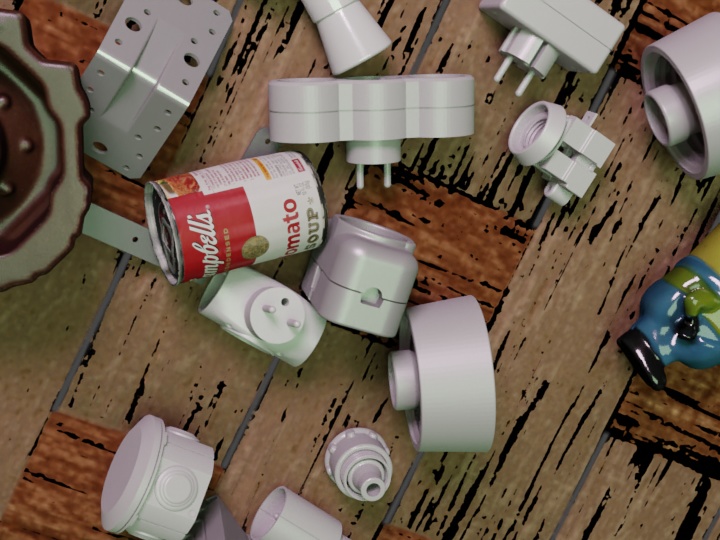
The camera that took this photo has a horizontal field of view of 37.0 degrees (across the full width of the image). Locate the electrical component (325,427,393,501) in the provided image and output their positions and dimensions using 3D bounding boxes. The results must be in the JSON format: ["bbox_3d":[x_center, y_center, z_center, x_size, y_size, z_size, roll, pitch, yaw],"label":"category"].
[{"bbox_3d":[0.003,0.143,0.765,0.048,0.062,0.048,-3,104,-12],"label":"electrical component"}]

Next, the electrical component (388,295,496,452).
[{"bbox_3d":[0.052,0.073,0.739,0.060,0.108,0.108,-5,104,-5],"label":"electrical component"}]

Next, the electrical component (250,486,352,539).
[{"bbox_3d":[-0.034,0.196,0.779,0.081,0.043,0.043,36,93,-18],"label":"electrical component"}]

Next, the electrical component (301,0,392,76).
[{"bbox_3d":[-0.013,-0.166,0.700,0.044,0.044,0.065,-30,103,-4],"label":"electrical component"}]

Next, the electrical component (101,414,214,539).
[{"bbox_3d":[-0.138,0.142,0.725,0.051,0.080,0.080,25,97,-22],"label":"electrical component"}]

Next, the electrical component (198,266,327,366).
[{"bbox_3d":[-0.060,0.030,0.715,0.077,0.079,0.044,32,81,-17],"label":"electrical component"}]

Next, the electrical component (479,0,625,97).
[{"bbox_3d":[0.119,-0.155,0.728,0.083,0.047,0.075,30,95,-17],"label":"electrical component"}]

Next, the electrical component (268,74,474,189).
[{"bbox_3d":[0.009,-0.090,0.716,0.138,0.052,0.073,-4,104,-12],"label":"electrical component"}]

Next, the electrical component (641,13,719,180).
[{"bbox_3d":[0.230,-0.113,0.734,0.060,0.108,0.108,-22,107,0],"label":"electrical component"}]

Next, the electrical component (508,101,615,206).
[{"bbox_3d":[0.138,-0.086,0.750,0.055,0.048,0.066,29,95,-25],"label":"electrical component"}]

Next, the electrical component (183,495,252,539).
[{"bbox_3d":[-0.109,0.213,0.731,0.078,0.113,0.057,-33,105,-3],"label":"electrical component"}]

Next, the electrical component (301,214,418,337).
[{"bbox_3d":[0.000,0.000,0.713,0.054,0.095,0.059,16,99,-16],"label":"electrical component"}]
